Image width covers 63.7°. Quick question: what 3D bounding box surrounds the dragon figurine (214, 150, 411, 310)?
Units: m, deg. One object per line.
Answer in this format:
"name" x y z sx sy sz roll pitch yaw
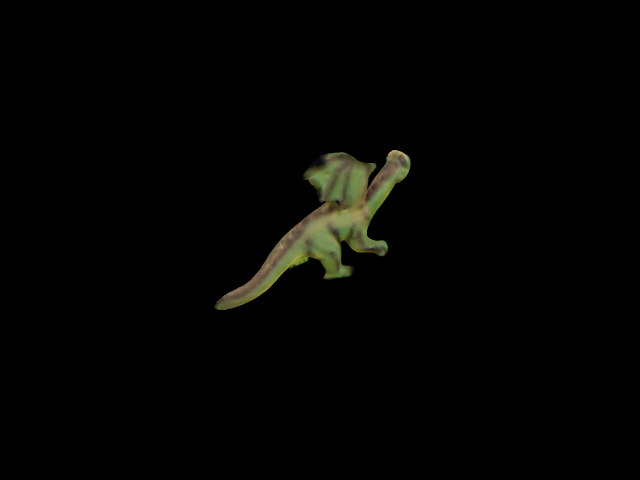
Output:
"dragon figurine" 0.003 -0.043 0.850 0.414 0.237 0.124 -27 47 -28
